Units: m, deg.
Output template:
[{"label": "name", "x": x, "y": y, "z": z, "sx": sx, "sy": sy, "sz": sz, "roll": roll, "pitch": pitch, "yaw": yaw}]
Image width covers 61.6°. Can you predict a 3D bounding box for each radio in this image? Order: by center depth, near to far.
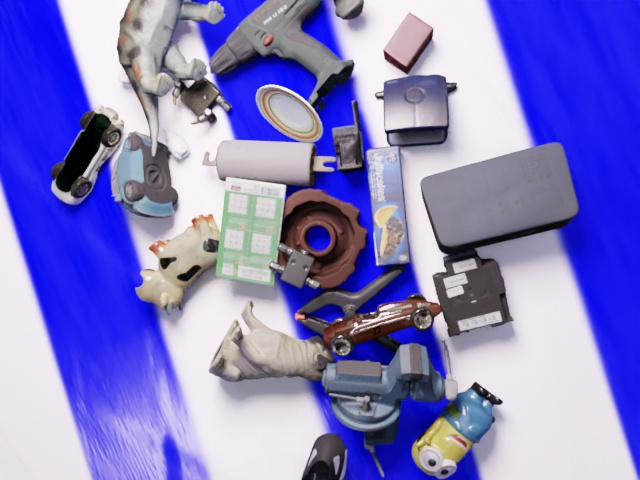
[{"label": "radio", "x": 0.290, "y": -0.064, "z": 0.879, "sx": 0.230, "sy": 0.073, "sz": 0.131, "roll": -15, "pitch": 75, "yaw": 11}]

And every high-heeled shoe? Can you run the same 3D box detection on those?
[{"label": "high-heeled shoe", "x": -0.007, "y": 0.447, "z": 0.933, "sx": 0.086, "sy": 0.145, "sz": 0.248, "roll": 16, "pitch": 94, "yaw": 10}]

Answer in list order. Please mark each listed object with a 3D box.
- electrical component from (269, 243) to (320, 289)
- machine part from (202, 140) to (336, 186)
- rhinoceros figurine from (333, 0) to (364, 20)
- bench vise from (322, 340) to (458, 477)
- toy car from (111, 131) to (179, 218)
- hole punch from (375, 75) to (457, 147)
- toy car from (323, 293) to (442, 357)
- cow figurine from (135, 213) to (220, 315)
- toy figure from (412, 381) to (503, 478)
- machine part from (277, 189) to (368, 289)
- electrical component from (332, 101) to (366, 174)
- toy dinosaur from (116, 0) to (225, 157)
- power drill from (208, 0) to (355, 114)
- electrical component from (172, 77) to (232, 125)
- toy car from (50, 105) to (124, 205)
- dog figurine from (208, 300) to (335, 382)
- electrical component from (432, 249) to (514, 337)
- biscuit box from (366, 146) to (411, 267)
[{"label": "electrical component", "x": -0.037, "y": 0.046, "z": 0.924, "sx": 0.094, "sy": 0.021, "sz": 0.063, "roll": 25, "pitch": 97, "yaw": -2}, {"label": "machine part", "x": -0.093, "y": -0.136, "z": 0.954, "sx": 0.243, "sy": 0.079, "sz": 0.079, "roll": 4, "pitch": 94, "yaw": 9}, {"label": "rhinoceros figurine", "x": 0.014, "y": -0.459, "z": 0.909, "sx": 0.073, "sy": 0.112, "sz": 0.190, "roll": -31, "pitch": 75, "yaw": 26}, {"label": "bench vise", "x": 0.114, "y": 0.276, "z": 0.909, "sx": 0.224, "sy": 0.129, "sz": 0.240, "roll": -3, "pitch": 125, "yaw": -6}, {"label": "toy car", "x": -0.335, "y": -0.111, "z": 0.988, "sx": 0.103, "sy": 0.109, "sz": 0.161, "roll": -16, "pitch": 81, "yaw": 28}, {"label": "hole punch", "x": 0.160, "y": -0.221, "z": 0.902, "sx": 0.142, "sy": 0.092, "sz": 0.115, "roll": -3, "pitch": 89, "yaw": 14}, {"label": "toy car", "x": 0.100, "y": 0.134, "z": 0.892, "sx": 0.202, "sy": 0.089, "sz": 0.053, "roll": -20, "pitch": 98, "yaw": 8}, {"label": "cow figurine", "x": -0.255, "y": 0.051, "z": 0.991, "sx": 0.195, "sy": 0.085, "sz": 0.127, "roll": -33, "pitch": 86, "yaw": 5}, {"label": "toy figure", "x": 0.233, "y": 0.326, "z": 0.920, "sx": 0.082, "sy": 0.089, "sz": 0.180, "roll": 37, "pitch": 90, "yaw": 18}, {"label": "machine part", "x": -0.002, "y": -0.003, "z": 0.956, "sx": 0.179, "sy": 0.056, "sz": 0.179, "roll": 1, "pitch": 94, "yaw": 10}, {"label": "electrical component", "x": 0.049, "y": -0.177, "z": 0.929, "sx": 0.048, "sy": 0.075, "sz": 0.119, "roll": -7, "pitch": 96, "yaw": 10}, {"label": "toy dinosaur", "x": -0.286, "y": -0.365, "z": 0.936, "sx": 0.192, "sy": 0.131, "sz": 0.404, "roll": 26, "pitch": 93, "yaw": 29}, {"label": "power drill", "x": -0.057, "y": -0.319, "z": 0.945, "sx": 0.232, "sy": 0.086, "sz": 0.207, "roll": -45, "pitch": 78, "yaw": 9}, {"label": "electrical component", "x": -0.222, "y": -0.257, "z": 0.987, "sx": 0.078, "sy": 0.045, "sz": 0.102, "roll": -40, "pitch": 85, "yaw": 11}, {"label": "toy car", "x": -0.444, "y": -0.162, "z": 1.026, "sx": 0.074, "sy": 0.056, "sz": 0.201, "roll": 35, "pitch": 97, "yaw": 13}, {"label": "dog figurine", "x": -0.088, "y": 0.223, "z": 0.969, "sx": 0.190, "sy": 0.121, "sz": 0.172, "roll": 32, "pitch": 132, "yaw": -10}, {"label": "electrical component", "x": 0.256, "y": 0.086, "z": 0.914, "sx": 0.115, "sy": 0.058, "sz": 0.134, "roll": -14, "pitch": 90, "yaw": 8}, {"label": "biscuit box", "x": 0.118, "y": -0.058, "z": 0.928, "sx": 0.059, "sy": 0.063, "sz": 0.202, "roll": -6, "pitch": 92, "yaw": 9}]
